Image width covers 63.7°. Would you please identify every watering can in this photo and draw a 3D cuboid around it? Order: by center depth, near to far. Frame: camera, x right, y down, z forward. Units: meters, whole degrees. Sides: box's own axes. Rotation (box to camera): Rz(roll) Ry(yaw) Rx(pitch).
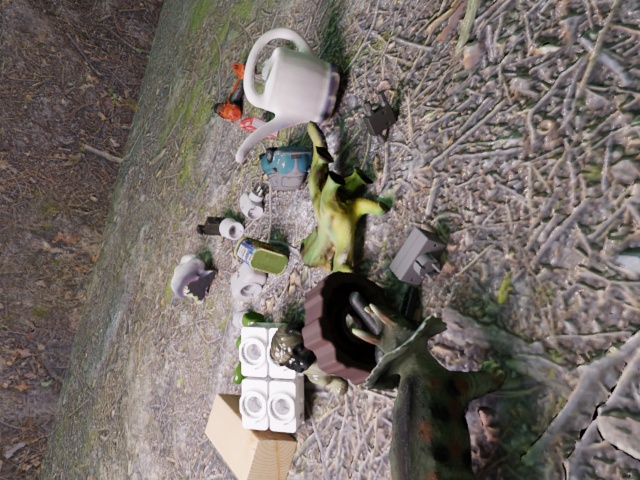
[{"bbox_3d":[-0.070,-0.320,1.182,0.103,0.224,0.351,153,128,-70],"label":"watering can"}]

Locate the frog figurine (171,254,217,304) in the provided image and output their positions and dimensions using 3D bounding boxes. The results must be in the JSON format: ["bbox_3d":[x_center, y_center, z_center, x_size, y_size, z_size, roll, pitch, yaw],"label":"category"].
[{"bbox_3d":[-0.388,0.101,1.509,0.161,0.123,0.135,35,123,44],"label":"frog figurine"}]

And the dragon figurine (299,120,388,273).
[{"bbox_3d":[0.003,-0.053,1.051,0.238,0.122,0.419,-61,33,28],"label":"dragon figurine"}]
